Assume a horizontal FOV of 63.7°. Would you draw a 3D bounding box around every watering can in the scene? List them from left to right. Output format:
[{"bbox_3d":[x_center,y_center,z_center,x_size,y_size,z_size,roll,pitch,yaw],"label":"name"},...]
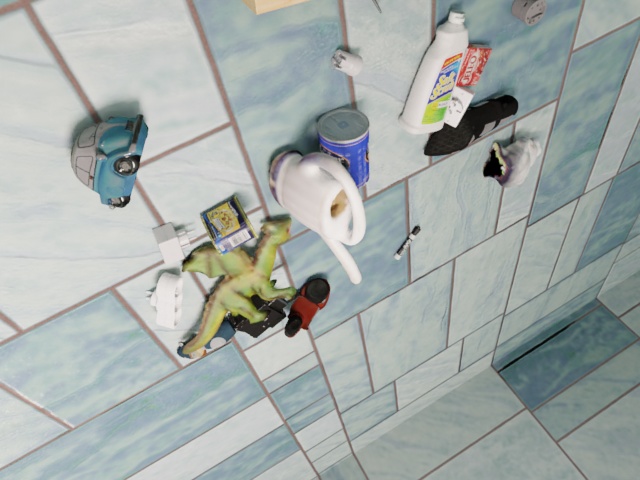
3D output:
[{"bbox_3d":[0.003,-0.053,1.060,0.105,0.227,0.339,-40,147,-25],"label":"watering can"}]

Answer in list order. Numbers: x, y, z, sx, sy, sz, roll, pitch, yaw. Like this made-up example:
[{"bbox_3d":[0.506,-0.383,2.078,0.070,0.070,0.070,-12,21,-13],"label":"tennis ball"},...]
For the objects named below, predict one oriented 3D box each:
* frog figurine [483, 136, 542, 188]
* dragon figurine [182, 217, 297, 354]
[{"bbox_3d":[0.548,-0.216,1.413,0.160,0.125,0.135,-11,118,-13],"label":"frog figurine"},{"bbox_3d":[-0.213,0.095,1.172,0.410,0.124,0.238,-36,125,1],"label":"dragon figurine"}]
